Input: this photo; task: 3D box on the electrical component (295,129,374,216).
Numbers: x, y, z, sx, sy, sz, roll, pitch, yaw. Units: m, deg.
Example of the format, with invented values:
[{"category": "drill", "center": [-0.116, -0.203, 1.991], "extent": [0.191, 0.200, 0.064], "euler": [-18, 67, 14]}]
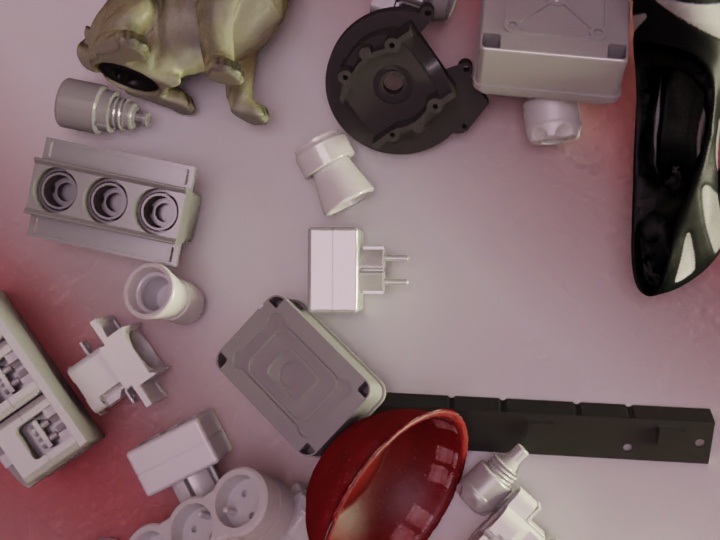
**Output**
[{"category": "electrical component", "center": [-0.021, -0.077, 0.845], "extent": [0.045, 0.045, 0.055], "euler": [-28, 87, 5]}]

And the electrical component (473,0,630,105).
[{"category": "electrical component", "center": [0.144, -0.185, 0.803], "extent": [0.109, 0.056, 0.108], "euler": [6, 63, 5]}]

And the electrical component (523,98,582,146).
[{"category": "electrical component", "center": [0.147, -0.129, 0.830], "extent": [0.043, 0.043, 0.062], "euler": [-6, 86, 5]}]

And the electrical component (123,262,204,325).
[{"category": "electrical component", "center": [-0.151, 0.022, 0.847], "extent": [0.044, 0.065, 0.044], "euler": [-4, 77, 18]}]

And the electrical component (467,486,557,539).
[{"category": "electrical component", "center": [0.119, 0.216, 0.829], "extent": [0.057, 0.058, 0.078], "euler": [42, 94, 6]}]

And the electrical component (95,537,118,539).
[{"category": "electrical component", "center": [-0.177, 0.272, 0.848], "extent": [0.138, 0.074, 0.052], "euler": [38, 93, 4]}]

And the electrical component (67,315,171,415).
[{"category": "electrical component", "center": [-0.195, 0.080, 0.865], "extent": [0.064, 0.042, 0.081], "euler": [-35, 87, 8]}]

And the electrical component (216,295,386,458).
[{"category": "electrical component", "center": [-0.045, 0.083, 0.832], "extent": [0.113, 0.057, 0.078], "euler": [44, 93, 16]}]

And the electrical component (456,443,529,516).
[{"category": "electrical component", "center": [0.106, 0.161, 0.840], "extent": [0.035, 0.035, 0.061], "euler": [45, 95, 4]}]

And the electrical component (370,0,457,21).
[{"category": "electrical component", "center": [0.048, -0.226, 0.832], "extent": [0.057, 0.058, 0.078], "euler": [20, 92, 8]}]

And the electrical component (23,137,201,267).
[{"category": "electrical component", "center": [-0.193, -0.053, 0.852], "extent": [0.121, 0.063, 0.078], "euler": [12, 92, 5]}]

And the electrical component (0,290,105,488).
[{"category": "electrical component", "center": [-0.275, 0.090, 0.843], "extent": [0.062, 0.089, 0.150], "euler": [-35, 87, -7]}]

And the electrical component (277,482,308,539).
[{"category": "electrical component", "center": [-0.051, 0.203, 0.851], "extent": [0.043, 0.043, 0.062], "euler": [35, 95, 4]}]

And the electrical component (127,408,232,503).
[{"category": "electrical component", "center": [-0.135, 0.161, 0.858], "extent": [0.066, 0.047, 0.076], "euler": [-27, 90, 8]}]

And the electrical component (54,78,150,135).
[{"category": "electrical component", "center": [-0.208, -0.129, 0.864], "extent": [0.078, 0.040, 0.040], "euler": [12, 92, 5]}]

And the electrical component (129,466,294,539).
[{"category": "electrical component", "center": [-0.108, 0.207, 0.832], "extent": [0.138, 0.074, 0.052], "euler": [-34, 56, 14]}]

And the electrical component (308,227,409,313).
[{"category": "electrical component", "center": [0.000, 0.000, 0.843], "extent": [0.077, 0.047, 0.065], "euler": [0, 90, 5]}]
